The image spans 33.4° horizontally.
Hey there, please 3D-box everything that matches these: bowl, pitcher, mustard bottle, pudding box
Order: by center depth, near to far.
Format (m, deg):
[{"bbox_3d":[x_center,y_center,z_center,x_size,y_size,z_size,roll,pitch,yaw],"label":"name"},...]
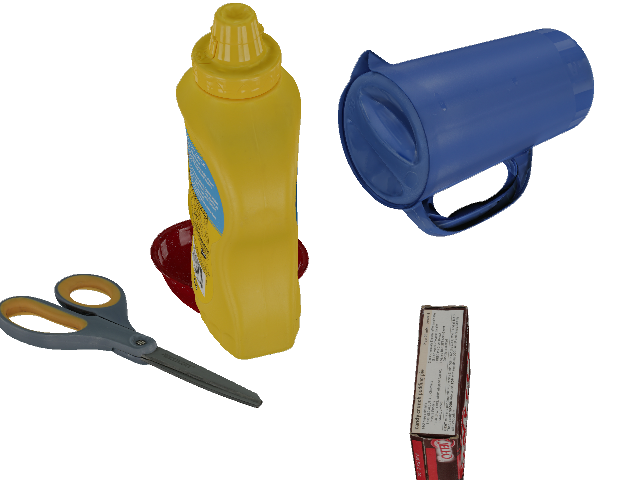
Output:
[{"bbox_3d":[-0.040,-0.033,0.537,0.058,0.192,0.096,-10,47,-11],"label":"mustard bottle"},{"bbox_3d":[0.089,0.117,0.781,0.039,0.113,0.090,1,-39,9],"label":"pudding box"},{"bbox_3d":[0.151,-0.118,1.036,0.242,0.149,0.145,-21,44,-30],"label":"pitcher"},{"bbox_3d":[-0.094,0.035,1.100,0.162,0.055,0.162,5,29,-3],"label":"bowl"}]

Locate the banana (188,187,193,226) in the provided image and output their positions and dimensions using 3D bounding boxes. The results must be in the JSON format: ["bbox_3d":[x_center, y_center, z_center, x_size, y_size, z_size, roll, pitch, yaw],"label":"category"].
[{"bbox_3d":[-0.076,-0.036,0.883,0.069,0.037,0.197,9,32,0],"label":"banana"}]

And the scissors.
[{"bbox_3d":[-0.119,0.062,0.719,0.202,0.016,0.096,12,28,13],"label":"scissors"}]
